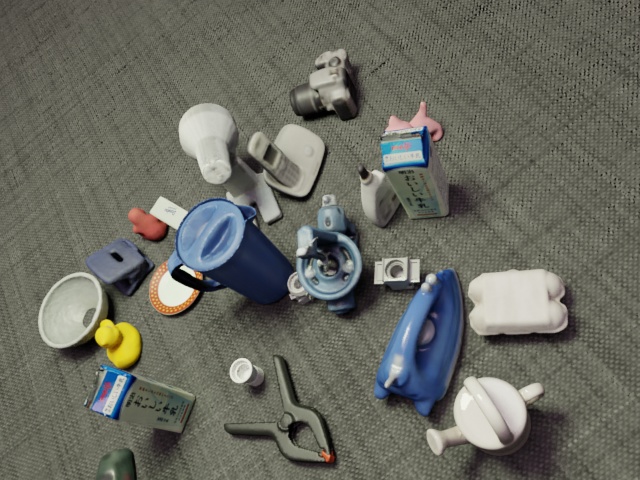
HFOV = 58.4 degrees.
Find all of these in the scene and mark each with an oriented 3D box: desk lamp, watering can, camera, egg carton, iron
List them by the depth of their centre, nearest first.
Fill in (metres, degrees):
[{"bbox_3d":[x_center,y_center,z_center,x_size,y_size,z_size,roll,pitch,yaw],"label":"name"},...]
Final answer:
[{"bbox_3d":[0.237,0.253,0.813,0.100,0.195,0.173,37,84,31],"label":"watering can"},{"bbox_3d":[0.316,0.102,0.923,0.150,0.070,0.107,-7,65,20],"label":"egg carton"},{"bbox_3d":[0.163,0.141,0.926,0.118,0.142,0.258,14,73,27],"label":"iron"},{"bbox_3d":[-0.185,-0.146,1.160,0.118,0.214,0.203,-30,59,8],"label":"desk lamp"},{"bbox_3d":[0.002,-0.331,1.234,0.136,0.101,0.143,-12,63,18],"label":"camera"}]

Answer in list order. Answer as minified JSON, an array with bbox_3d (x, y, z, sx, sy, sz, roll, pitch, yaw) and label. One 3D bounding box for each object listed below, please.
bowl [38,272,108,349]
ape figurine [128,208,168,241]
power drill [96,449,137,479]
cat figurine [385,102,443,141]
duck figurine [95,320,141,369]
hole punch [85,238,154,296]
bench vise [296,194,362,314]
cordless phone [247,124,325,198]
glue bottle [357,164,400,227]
[{"bbox_3d":[-0.518,0.159,1.240,0.167,0.075,0.167,-9,64,19],"label":"bowl"},{"bbox_3d":[-0.386,-0.042,1.267,0.077,0.092,0.076,-30,59,8],"label":"ape figurine"},{"bbox_3d":[-0.286,0.460,0.927,0.075,0.209,0.229,-29,59,9],"label":"power drill"},{"bbox_3d":[0.169,-0.207,1.097,0.067,0.118,0.128,37,84,31],"label":"cat figurine"},{"bbox_3d":[-0.419,0.209,1.169,0.077,0.086,0.104,-31,59,7],"label":"duck figurine"},{"bbox_3d":[-0.437,0.049,1.247,0.108,0.091,0.101,33,82,31],"label":"hole punch"},{"bbox_3d":[-0.001,0.009,1.009,0.121,0.220,0.207,-25,60,10],"label":"bench vise"},{"bbox_3d":[-0.072,-0.181,1.146,0.093,0.185,0.148,9,71,26],"label":"cordless phone"},{"bbox_3d":[0.099,-0.090,1.040,0.037,0.174,0.078,29,80,31],"label":"glue bottle"}]
